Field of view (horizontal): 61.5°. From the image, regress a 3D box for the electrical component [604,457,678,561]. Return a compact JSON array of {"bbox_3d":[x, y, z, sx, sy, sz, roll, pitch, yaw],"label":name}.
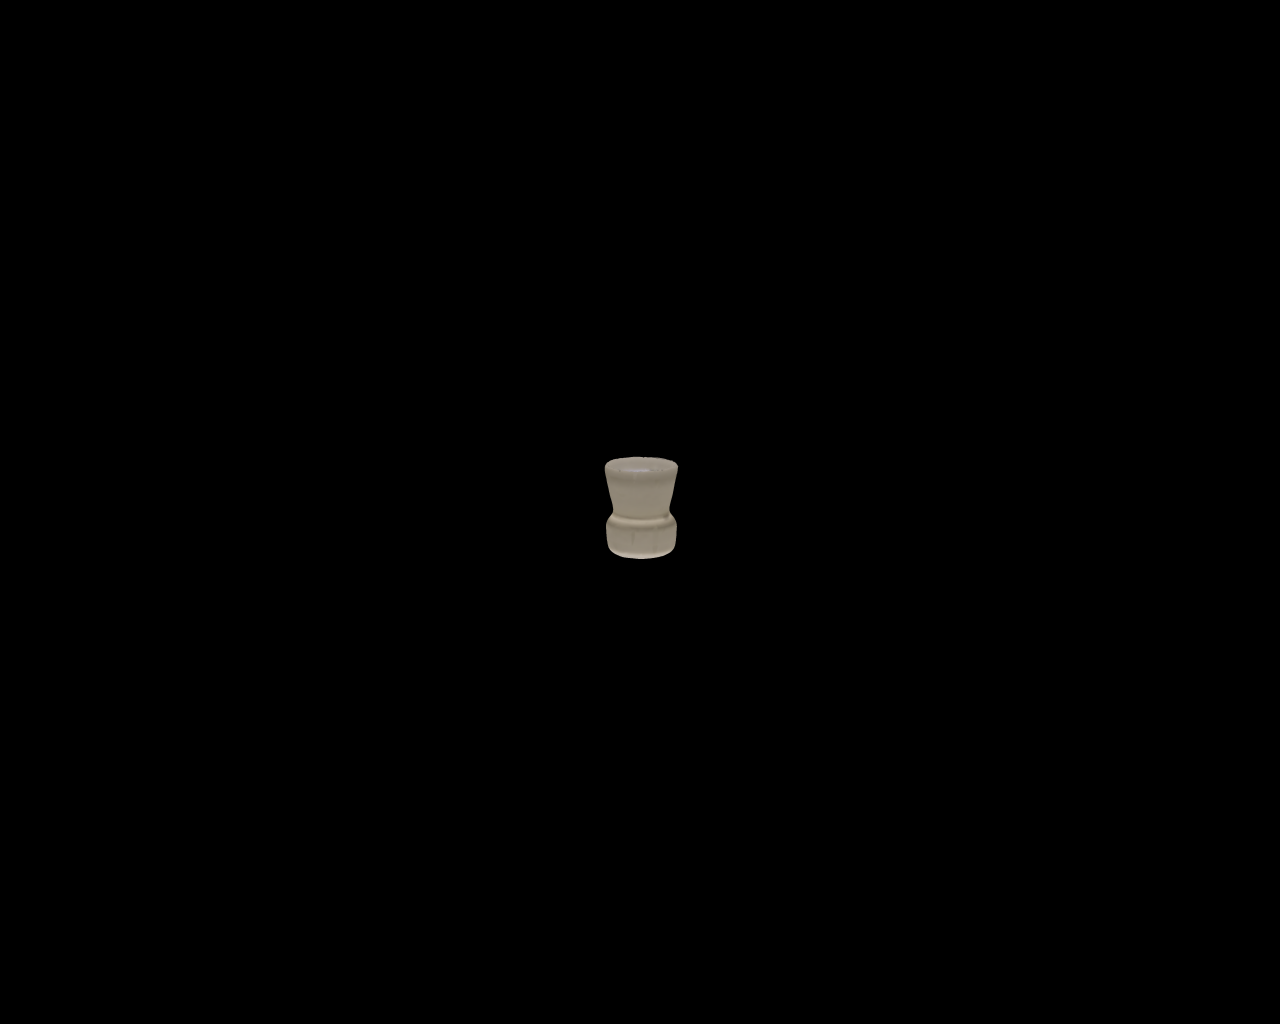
[{"bbox_3d":[0.001,-0.003,0.650,0.045,0.055,0.045,0,14,0],"label":"electrical component"}]
